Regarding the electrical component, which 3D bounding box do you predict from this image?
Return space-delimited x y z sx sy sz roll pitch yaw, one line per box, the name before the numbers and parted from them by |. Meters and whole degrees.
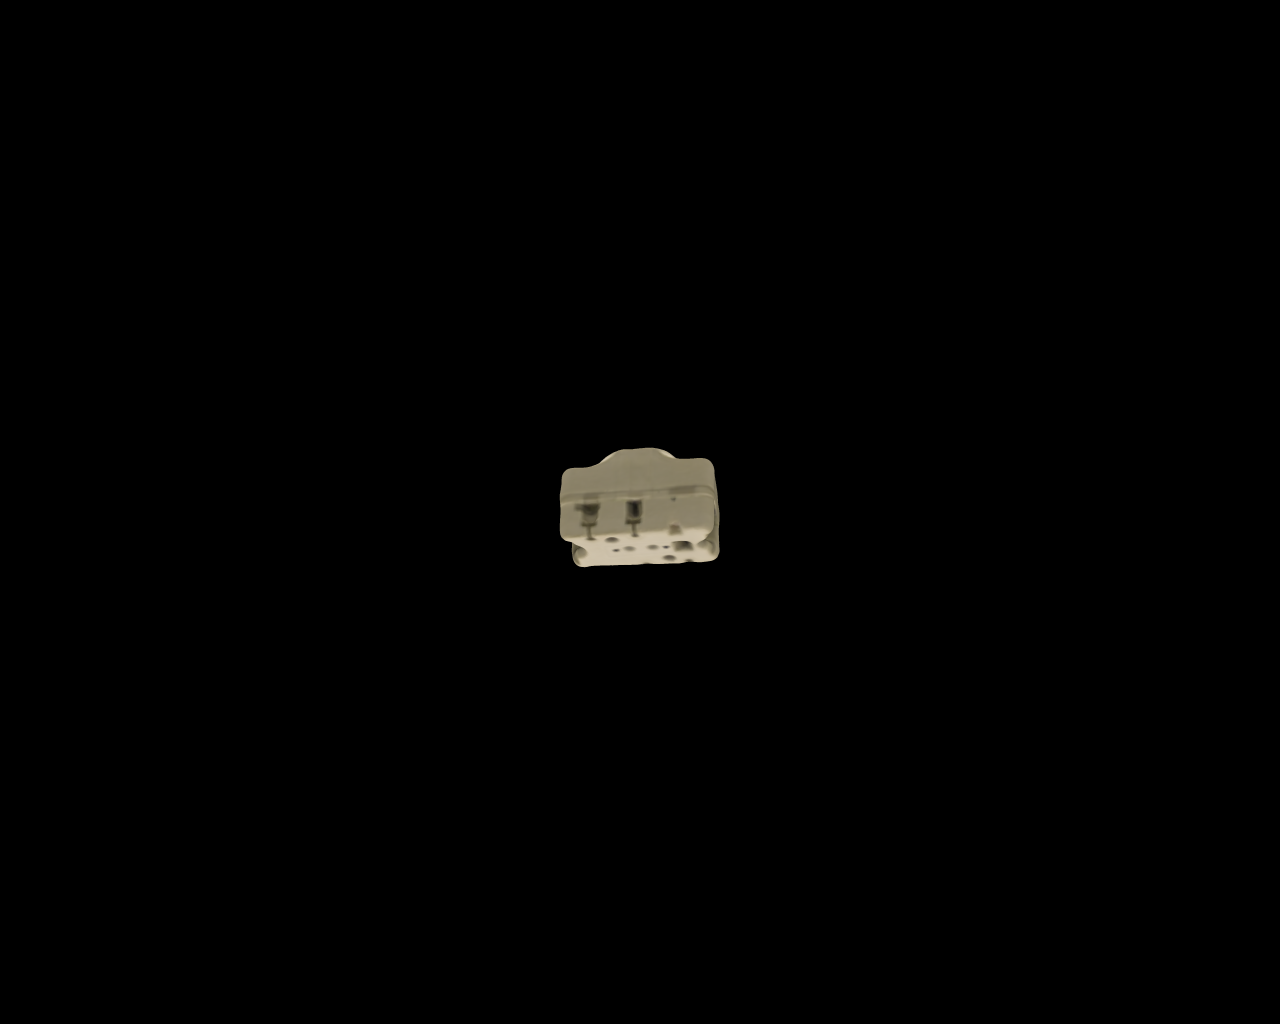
electrical component | 0.001 -0.003 0.650 0.089 0.056 0.050 -4 -28 7
